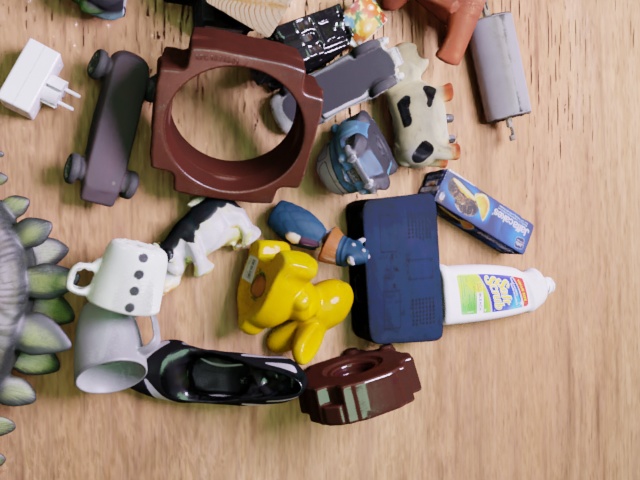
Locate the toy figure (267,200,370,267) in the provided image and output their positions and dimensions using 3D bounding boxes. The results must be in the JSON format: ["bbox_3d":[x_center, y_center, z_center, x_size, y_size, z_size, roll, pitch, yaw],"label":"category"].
[{"bbox_3d":[-0.001,-0.004,0.778,0.154,0.057,0.064,30,72,4],"label":"toy figure"}]

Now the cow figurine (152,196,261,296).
[{"bbox_3d":[-0.174,0.003,0.724,0.167,0.068,0.098,-35,97,-21],"label":"cow figurine"}]

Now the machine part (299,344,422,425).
[{"bbox_3d":[0.051,0.200,0.761,0.179,0.179,0.056,-14,93,-21],"label":"machine part"}]

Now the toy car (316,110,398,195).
[{"bbox_3d":[0.047,-0.113,0.789,0.103,0.162,0.109,-25,112,25],"label":"toy car"}]

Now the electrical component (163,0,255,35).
[{"bbox_3d":[-0.151,-0.307,0.731,0.119,0.075,0.047,-1,90,-26],"label":"electrical component"}]

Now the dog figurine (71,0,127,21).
[{"bbox_3d":[-0.337,-0.380,0.645,0.219,0.108,0.191,8,90,-17],"label":"dog figurine"}]

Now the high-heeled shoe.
[{"bbox_3d":[-0.144,0.181,0.694,0.249,0.145,0.086,3,88,-23],"label":"high-heeled shoe"}]

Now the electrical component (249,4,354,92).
[{"bbox_3d":[-0.034,-0.264,0.755,0.134,0.115,0.058,-29,95,-19],"label":"electrical component"}]

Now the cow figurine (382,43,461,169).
[{"bbox_3d":[0.139,-0.206,0.829,0.127,0.085,0.194,-6,88,-15],"label":"cow figurine"}]

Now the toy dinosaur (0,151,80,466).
[{"bbox_3d":[-0.392,0.093,0.622,0.198,0.105,0.471,7,92,-25],"label":"toy dinosaur"}]

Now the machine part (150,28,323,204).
[{"bbox_3d":[-0.109,-0.154,0.687,0.201,0.087,0.200,7,127,-14],"label":"machine part"}]

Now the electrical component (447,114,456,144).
[{"bbox_3d":[0.182,-0.182,0.889,0.094,0.021,0.063,-6,92,-20],"label":"electrical component"}]

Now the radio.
[{"bbox_3d":[0.115,0.044,0.837,0.131,0.073,0.229,-4,89,-20],"label":"radio"}]

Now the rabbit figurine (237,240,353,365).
[{"bbox_3d":[-0.023,0.091,0.763,0.173,0.122,0.162,14,86,-40],"label":"rabbit figurine"}]

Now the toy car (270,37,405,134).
[{"bbox_3d":[0.024,-0.219,0.774,0.202,0.056,0.073,-25,98,8],"label":"toy car"}]

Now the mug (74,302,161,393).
[{"bbox_3d":[-0.254,0.118,0.665,0.109,0.107,0.080,-30,145,8],"label":"mug"}]

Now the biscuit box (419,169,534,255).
[{"bbox_3d":[0.262,-0.044,0.899,0.202,0.063,0.059,28,81,-19],"label":"biscuit box"}]

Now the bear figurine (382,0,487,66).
[{"bbox_3d":[0.155,-0.374,0.843,0.196,0.120,0.131,20,127,4],"label":"bear figurine"}]

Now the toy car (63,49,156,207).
[{"bbox_3d":[-0.268,-0.145,0.696,0.089,0.053,0.202,15,85,-41],"label":"toy car"}]

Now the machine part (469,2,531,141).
[{"bbox_3d":[0.303,-0.288,0.908,0.079,0.079,0.243,-17,96,-21],"label":"machine part"}]
